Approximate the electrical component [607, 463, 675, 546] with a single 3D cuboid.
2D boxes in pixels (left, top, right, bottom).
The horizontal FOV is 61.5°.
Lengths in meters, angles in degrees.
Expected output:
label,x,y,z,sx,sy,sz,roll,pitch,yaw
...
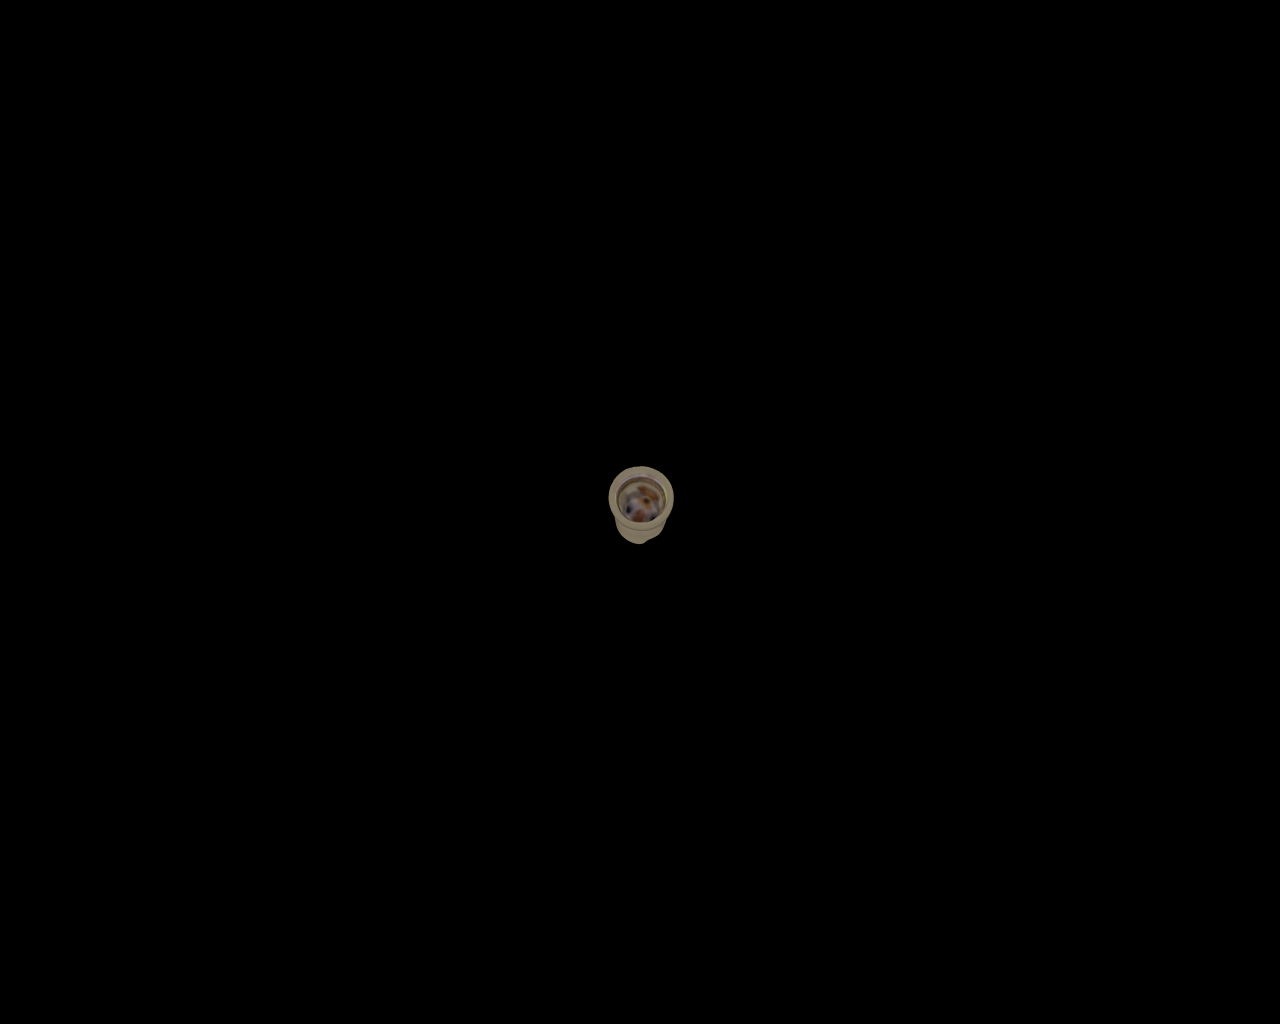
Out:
label,x,y,z,sx,sy,sz,roll,pitch,yaw
electrical component,0.001,-0.003,0.650,0.040,0.040,0.046,0,-21,0
